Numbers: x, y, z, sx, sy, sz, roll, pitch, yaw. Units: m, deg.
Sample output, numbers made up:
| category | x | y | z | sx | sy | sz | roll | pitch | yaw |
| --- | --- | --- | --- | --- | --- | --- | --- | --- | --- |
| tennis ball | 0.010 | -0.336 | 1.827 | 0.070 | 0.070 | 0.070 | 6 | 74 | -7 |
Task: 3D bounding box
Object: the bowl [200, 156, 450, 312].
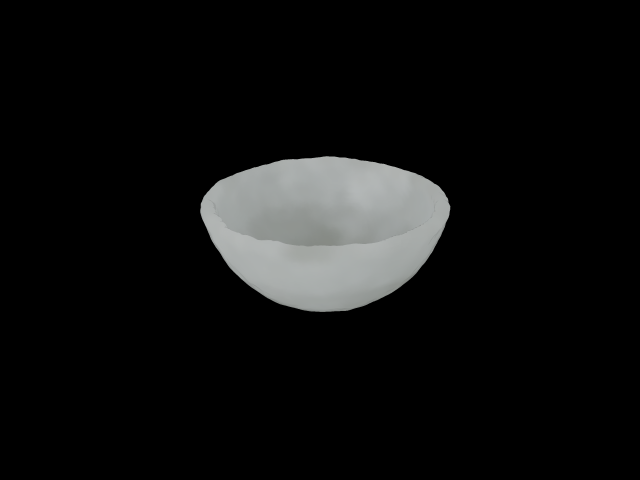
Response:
| category | x | y | z | sx | sy | sz | roll | pitch | yaw |
| --- | --- | --- | --- | --- | --- | --- | --- | --- | --- |
| bowl | 0.004 | 0.001 | 0.400 | 0.167 | 0.075 | 0.167 | 0 | 26 | 0 |
